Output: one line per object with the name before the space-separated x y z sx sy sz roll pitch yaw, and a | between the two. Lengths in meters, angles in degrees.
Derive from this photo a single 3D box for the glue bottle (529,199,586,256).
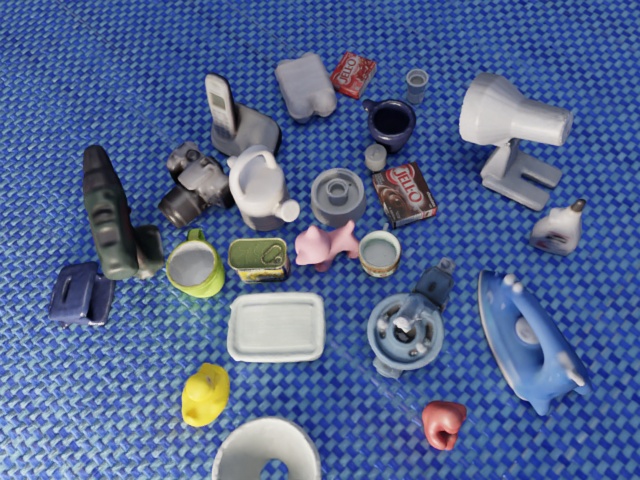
glue bottle | 0.409 -0.027 0.961 0.078 0.173 0.037 15 68 11

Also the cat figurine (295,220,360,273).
cat figurine | 0.009 0.004 1.010 0.128 0.118 0.067 -27 67 -7

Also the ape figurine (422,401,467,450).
ape figurine | 0.197 0.281 0.888 0.078 0.092 0.076 -31 67 -9

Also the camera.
camera | -0.250 -0.102 1.087 0.137 0.101 0.143 -43 70 -14

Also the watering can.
watering can | -0.104 -0.097 1.022 0.172 0.194 0.101 20 70 13

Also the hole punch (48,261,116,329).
hole punch | -0.433 0.097 1.020 0.101 0.091 0.108 1 66 5

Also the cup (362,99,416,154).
cup | 0.127 -0.217 1.110 0.117 0.095 0.092 40 75 19

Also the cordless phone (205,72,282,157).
cordless phone | -0.150 -0.229 1.088 0.147 0.185 0.094 24 70 14

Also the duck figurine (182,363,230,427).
duck figurine | -0.194 0.249 0.937 0.077 0.086 0.105 18 69 12

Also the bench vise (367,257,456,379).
bench vise | 0.144 0.103 0.900 0.121 0.220 0.207 13 68 10

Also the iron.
iron | 0.332 0.136 0.913 0.118 0.141 0.258 -24 67 -6

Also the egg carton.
egg carton | -0.028 -0.315 1.179 0.107 0.069 0.150 -19 66 -4

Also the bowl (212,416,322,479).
bowl | -0.077 0.363 0.884 0.167 0.075 0.167 -2 66 4

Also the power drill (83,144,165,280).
power drill | -0.346 -0.025 1.002 0.075 0.208 0.229 -18 66 -3

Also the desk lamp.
desk lamp | 0.345 -0.179 1.011 0.203 0.214 0.118 29 72 16
